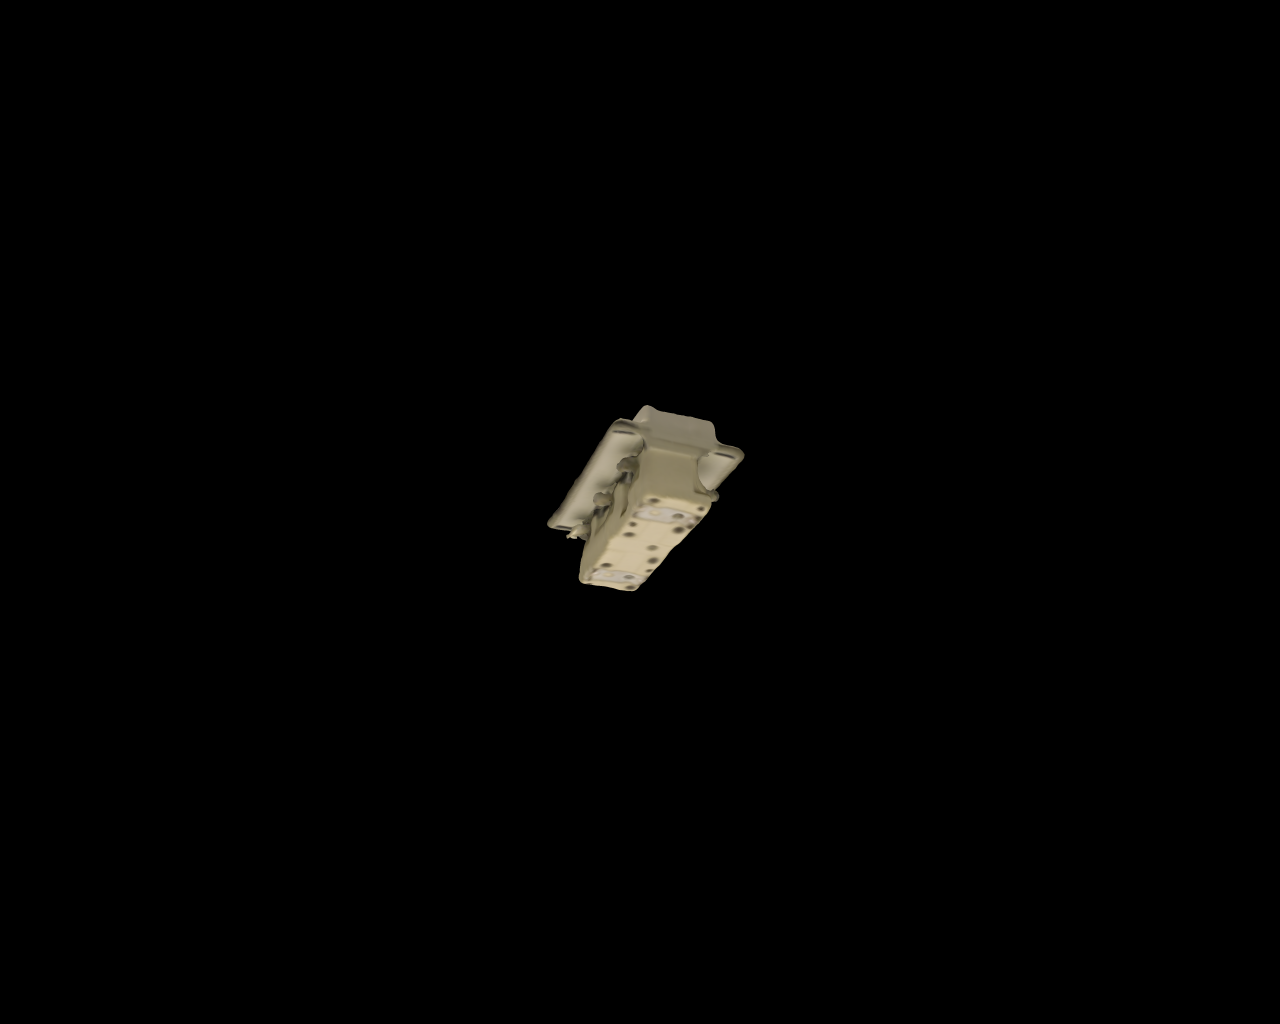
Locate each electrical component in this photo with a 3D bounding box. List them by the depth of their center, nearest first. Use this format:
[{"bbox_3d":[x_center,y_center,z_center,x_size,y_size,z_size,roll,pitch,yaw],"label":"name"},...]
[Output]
[{"bbox_3d":[0.001,-0.003,0.650,0.079,0.063,0.121,12,-33,-19],"label":"electrical component"}]
